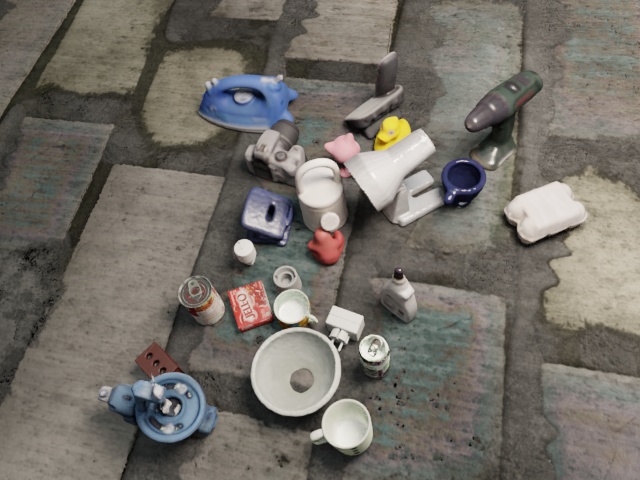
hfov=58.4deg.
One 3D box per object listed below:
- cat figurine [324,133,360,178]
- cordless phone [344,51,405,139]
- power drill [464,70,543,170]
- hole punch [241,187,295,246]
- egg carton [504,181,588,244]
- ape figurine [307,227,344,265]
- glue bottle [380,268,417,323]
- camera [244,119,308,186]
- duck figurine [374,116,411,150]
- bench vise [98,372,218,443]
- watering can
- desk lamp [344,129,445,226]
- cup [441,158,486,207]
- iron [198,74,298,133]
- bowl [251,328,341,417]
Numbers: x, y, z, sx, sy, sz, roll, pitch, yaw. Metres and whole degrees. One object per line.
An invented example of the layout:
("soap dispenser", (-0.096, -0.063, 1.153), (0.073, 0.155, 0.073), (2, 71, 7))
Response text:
("cat figurine", (0.076, -0.186, 1.277), (0.127, 0.118, 0.067), (27, 68, 20))
("cordless phone", (0.125, -0.339, 1.317), (0.148, 0.185, 0.094), (-41, 64, -15))
("power drill", (0.380, -0.249, 1.221), (0.075, 0.209, 0.230), (39, 72, 24))
("hole punch", (-0.111, -0.053, 1.241), (0.101, 0.091, 0.109), (6, 62, 11))
("egg carton", (0.464, -0.057, 1.183), (0.150, 0.069, 0.107), (-22, 61, -5))
("ape figurine", (0.011, 0.004, 1.193), (0.077, 0.092, 0.076), (-5, 60, 5))
("glue bottle", (0.149, 0.095, 1.079), (0.078, 0.173, 0.037), (39, 72, 25))
("camera", (-0.087, -0.213, 1.322), (0.143, 0.101, 0.137), (18, 65, 16))
("duck figurine", (0.167, -0.249, 1.319), (0.077, 0.086, 0.105), (35, 70, 23))
("bench vise", (-0.301, 0.292, 0.998), (0.207, 0.220, 0.121), (-8, 60, 3))
("watering can", (0.006, -0.097, 1.191), (0.101, 0.194, 0.172), (-34, 62, -12))
("desk lamp", (0.158, -0.125, 1.177), (0.203, 0.214, 0.117), (-28, 61, -9))
("cup", (0.295, -0.102, 1.216), (0.091, 0.095, 0.118), (29, 68, 21))
("iron", (-0.191, -0.348, 1.387), (0.258, 0.142, 0.118), (2, 61, 9))
("bowl", (-0.041, 0.253, 1.071), (0.167, 0.075, 0.167), (-3, 61, 6))
